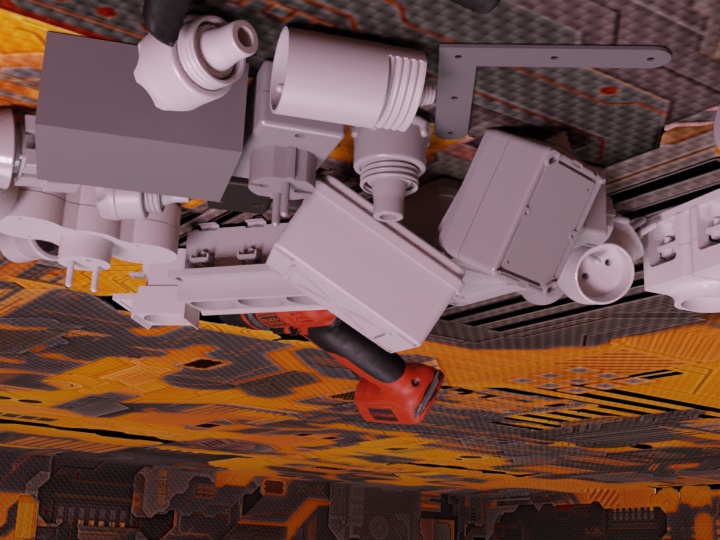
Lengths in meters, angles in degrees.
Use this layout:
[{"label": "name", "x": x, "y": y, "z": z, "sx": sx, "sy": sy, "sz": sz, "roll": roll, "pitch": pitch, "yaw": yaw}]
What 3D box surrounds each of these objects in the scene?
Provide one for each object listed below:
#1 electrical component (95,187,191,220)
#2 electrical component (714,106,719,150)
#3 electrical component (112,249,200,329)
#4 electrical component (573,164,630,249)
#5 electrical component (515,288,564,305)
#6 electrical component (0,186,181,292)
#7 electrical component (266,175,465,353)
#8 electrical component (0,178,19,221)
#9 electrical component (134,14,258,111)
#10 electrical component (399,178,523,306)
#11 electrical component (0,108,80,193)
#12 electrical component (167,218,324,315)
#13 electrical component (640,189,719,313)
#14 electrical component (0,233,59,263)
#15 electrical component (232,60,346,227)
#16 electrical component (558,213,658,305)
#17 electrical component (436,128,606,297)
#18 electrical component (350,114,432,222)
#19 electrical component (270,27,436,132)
[{"label": "electrical component", "x": -0.146, "y": -0.051, "z": 0.728, "sx": 0.061, "sy": 0.035, "sz": 0.035, "roll": 0, "pitch": 164, "yaw": 0}, {"label": "electrical component", "x": 0.230, "y": -0.076, "z": 0.583, "sx": 0.078, "sy": 0.040, "sz": 0.040, "roll": 8, "pitch": 163, "yaw": -21}, {"label": "electrical component", "x": -0.162, "y": 0.015, "z": 0.906, "sx": 0.081, "sy": 0.063, "sz": 0.042, "roll": 0, "pitch": 165, "yaw": 8}, {"label": "electrical component", "x": 0.144, "y": -0.036, "z": 0.717, "sx": 0.077, "sy": 0.047, "sz": 0.066, "roll": 10, "pitch": 162, "yaw": -26}, {"label": "electrical component", "x": 0.136, "y": 0.000, "z": 0.849, "sx": 0.045, "sy": 0.045, "sz": 0.055, "roll": -7, "pitch": 161, "yaw": 28}, {"label": "electrical component", "x": -0.195, "y": -0.021, "z": 0.766, "sx": 0.138, "sy": 0.073, "sz": 0.052, "roll": 14, "pitch": 160, "yaw": -35}, {"label": "electrical component", "x": 0.000, "y": 0.000, "z": 0.681, "sx": 0.109, "sy": 0.056, "sz": 0.109, "roll": 35, "pitch": 170, "yaw": -3}, {"label": "electrical component", "x": -0.297, "y": -0.061, "z": 0.681, "sx": 0.138, "sy": 0.052, "sz": 0.073, "roll": 0, "pitch": 164, "yaw": 7}, {"label": "electrical component", "x": -0.076, "y": -0.103, "z": 0.521, "sx": 0.062, "sy": 0.043, "sz": 0.043, "roll": -13, "pitch": 158, "yaw": 40}, {"label": "electrical component", "x": 0.067, "y": -0.016, "z": 0.782, "sx": 0.109, "sy": 0.056, "sz": 0.109, "roll": 13, "pitch": 161, "yaw": -33}, {"label": "electrical component", "x": -0.196, "y": -0.071, "z": 0.646, "sx": 0.055, "sy": 0.048, "sz": 0.066, "roll": 2, "pitch": 166, "yaw": -27}, {"label": "electrical component", "x": -0.075, "y": -0.003, "z": 0.834, "sx": 0.121, "sy": 0.063, "sz": 0.079, "roll": -4, "pitch": 163, "yaw": 19}, {"label": "electrical component", "x": 0.278, "y": -0.017, "z": 0.741, "sx": 0.089, "sy": 0.061, "sz": 0.150, "roll": 9, "pitch": 162, "yaw": -24}, {"label": "electrical component", "x": -0.248, "y": -0.025, "z": 0.821, "sx": 0.044, "sy": 0.044, "sz": 0.065, "roll": 16, "pitch": 163, "yaw": -41}, {"label": "electrical component", "x": -0.043, "y": -0.062, "z": 0.600, "sx": 0.047, "sy": 0.075, "sz": 0.083, "roll": 7, "pitch": 163, "yaw": -17}, {"label": "electrical component", "x": 0.177, "y": -0.015, "z": 0.775, "sx": 0.079, "sy": 0.043, "sz": 0.077, "roll": -32, "pitch": -164, "yaw": -2}, {"label": "electrical component", "x": 0.097, "y": -0.042, "z": 0.650, "sx": 0.062, "sy": 0.096, "sz": 0.061, "roll": 20, "pitch": -174, "yaw": -44}, {"label": "electrical component", "x": 0.017, "y": -0.060, "z": 0.626, "sx": 0.048, "sy": 0.062, "sz": 0.048, "roll": 2, "pitch": 164, "yaw": 1}, {"label": "electrical component", "x": -0.001, "y": -0.094, "z": 0.542, "sx": 0.081, "sy": 0.043, "sz": 0.043, "roll": 7, "pitch": 163, "yaw": -15}]
